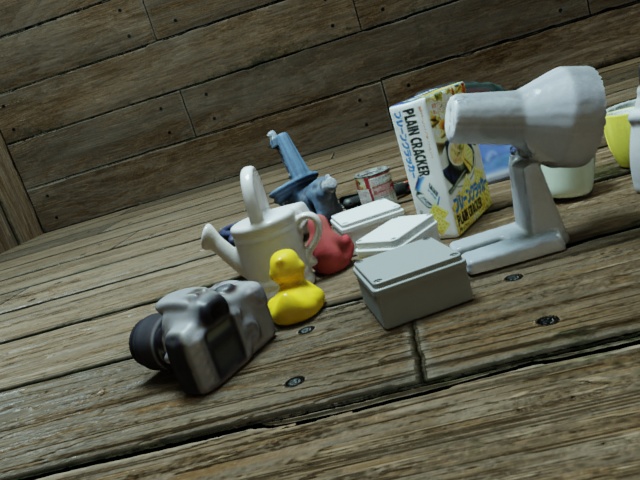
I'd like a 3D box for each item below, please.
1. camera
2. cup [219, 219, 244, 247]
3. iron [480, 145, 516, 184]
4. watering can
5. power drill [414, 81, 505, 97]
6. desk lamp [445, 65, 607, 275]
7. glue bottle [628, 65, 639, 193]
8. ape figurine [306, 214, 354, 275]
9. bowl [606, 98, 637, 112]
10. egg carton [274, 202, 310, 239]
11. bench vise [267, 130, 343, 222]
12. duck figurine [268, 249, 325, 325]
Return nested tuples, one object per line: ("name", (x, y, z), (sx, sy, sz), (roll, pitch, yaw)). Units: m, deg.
("camera", (-0.148, 0.101, 0.670), (0.136, 0.101, 0.143), (-8, 16, 33))
("cup", (-0.120, 0.018, 0.982), (0.091, 0.095, 0.118), (-14, 14, 13))
("iron", (0.391, -0.208, 1.153), (0.258, 0.141, 0.118), (-19, 14, -8))
("watering can", (-0.088, -0.012, 0.846), (0.173, 0.194, 0.100), (-21, 14, -14))
("power drill", (0.323, -0.251, 1.265), (0.230, 0.208, 0.075), (-23, 15, -23))
("desk lamp", (0.246, -0.091, 0.704), (0.203, 0.214, 0.118), (-17, 14, 2))
("glue bottle", (0.458, -0.157, 0.793), (0.078, 0.173, 0.037), (-23, 15, -22))
("ape figurine", (0.008, 0.003, 0.887), (0.077, 0.092, 0.076), (-12, 14, 20))
("bowl", (0.630, -0.228, 1.077), (0.167, 0.075, 0.167), (-16, 13, 4))
("egg carton", (-0.076, -0.025, 1.155), (0.107, 0.069, 0.150), (-12, 14, 19))
("bench vise", (-0.034, -0.142, 1.245), (0.206, 0.220, 0.122), (-7, 17, 37))
("duck figurine", (-0.040, 0.056, 0.748), (0.077, 0.086, 0.104), (-15, 14, 10))
